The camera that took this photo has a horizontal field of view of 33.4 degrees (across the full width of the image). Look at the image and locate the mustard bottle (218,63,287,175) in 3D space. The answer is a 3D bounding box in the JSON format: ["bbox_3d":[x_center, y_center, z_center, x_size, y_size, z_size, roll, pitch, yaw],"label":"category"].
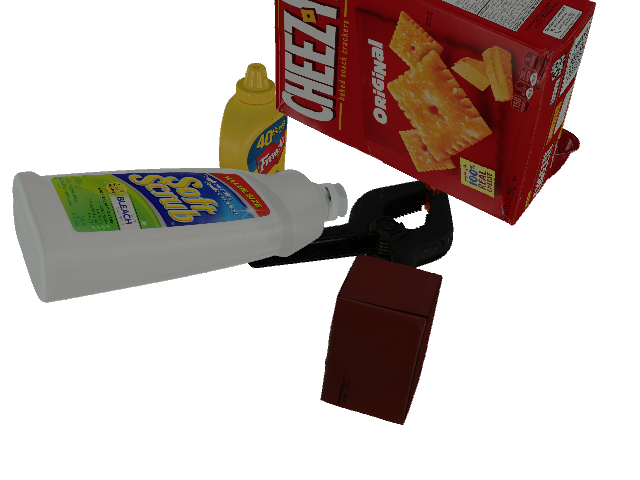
[{"bbox_3d":[-0.071,-0.098,1.130,0.058,0.192,0.096,22,39,23],"label":"mustard bottle"}]

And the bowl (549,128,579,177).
[{"bbox_3d":[0.219,-0.102,1.256,0.162,0.055,0.162,5,23,-2],"label":"bowl"}]

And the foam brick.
[{"bbox_3d":[0.035,0.056,0.617,0.053,0.078,0.051,15,32,10],"label":"foam brick"}]

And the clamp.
[{"bbox_3d":[0.062,0.008,0.922,0.165,0.036,0.209,33,43,25],"label":"clamp"}]

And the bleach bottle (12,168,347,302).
[{"bbox_3d":[-0.100,-0.019,0.823,0.250,0.068,0.103,-10,45,-24],"label":"bleach bottle"}]

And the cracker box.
[{"bbox_3d":[0.069,-0.125,0.759,0.214,0.164,0.072,27,55,20],"label":"cracker box"}]
